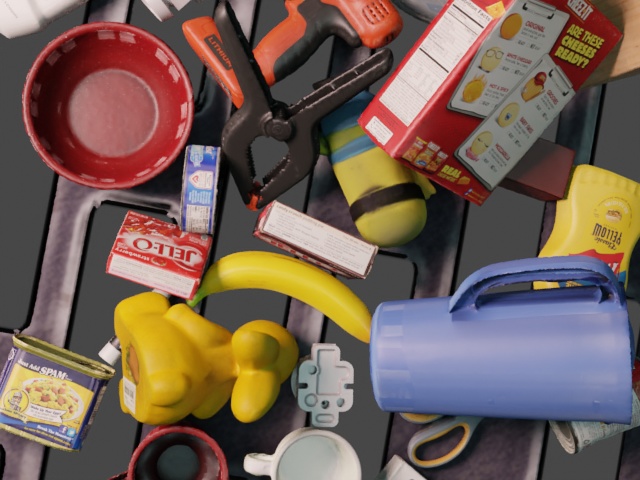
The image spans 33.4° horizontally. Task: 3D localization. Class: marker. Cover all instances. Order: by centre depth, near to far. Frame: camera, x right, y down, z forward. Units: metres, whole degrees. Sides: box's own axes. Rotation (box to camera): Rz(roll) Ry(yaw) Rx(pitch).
[{"bbox_3d":[-0.172,0.071,1.053,0.020,0.020,0.121,40,84,-5],"label":"marker"}]

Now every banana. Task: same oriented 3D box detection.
[{"bbox_3d":[-0.030,0.051,1.066,0.197,0.037,0.070,13,108,-5],"label":"banana"}]

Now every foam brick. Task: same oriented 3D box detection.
[{"bbox_3d":[0.212,-0.077,1.090,0.078,0.051,0.053,19,85,-7],"label":"foam brick"}]

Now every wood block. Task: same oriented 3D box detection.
[{"bbox_3d":[0.323,-0.215,1.023,0.090,0.206,0.090,-16,91,-22],"label":"wood block"}]

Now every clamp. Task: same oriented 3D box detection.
[{"bbox_3d":[-0.046,-0.120,0.997,0.164,0.036,0.210,21,126,-10],"label":"clamp"}]

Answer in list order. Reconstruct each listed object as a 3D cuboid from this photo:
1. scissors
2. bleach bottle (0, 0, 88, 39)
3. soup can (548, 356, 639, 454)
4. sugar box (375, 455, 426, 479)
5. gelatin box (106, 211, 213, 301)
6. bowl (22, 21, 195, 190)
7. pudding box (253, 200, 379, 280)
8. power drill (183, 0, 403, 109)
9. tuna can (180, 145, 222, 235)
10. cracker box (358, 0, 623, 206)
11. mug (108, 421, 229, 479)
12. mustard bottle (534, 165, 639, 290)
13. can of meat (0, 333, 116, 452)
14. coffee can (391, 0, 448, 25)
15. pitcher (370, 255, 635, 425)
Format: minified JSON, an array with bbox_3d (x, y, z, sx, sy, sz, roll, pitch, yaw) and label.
[{"bbox_3d":[0.164,0.154,1.096,0.201,0.016,0.096,-37,93,-7],"label":"scissors"},{"bbox_3d":[-0.244,-0.282,1.032,0.250,0.068,0.102,-36,93,-5],"label":"bleach bottle"},{"bbox_3d":[0.288,0.169,1.086,0.102,0.068,0.068,-22,91,-7],"label":"soup can"},{"bbox_3d":[0.117,0.308,1.071,0.176,0.048,0.093,40,84,-6],"label":"sugar box"},{"bbox_3d":[-0.153,0.014,1.029,0.089,0.073,0.030,18,125,-6],"label":"gelatin box"},{"bbox_3d":[-0.203,-0.127,1.036,0.162,0.055,0.162,0,89,-7],"label":"bowl"},{"bbox_3d":[-0.007,0.001,1.040,0.113,0.090,0.039,22,85,-7],"label":"pudding box"},{"bbox_3d":[-0.039,-0.230,1.050,0.187,0.057,0.184,-35,76,-3],"label":"power drill"},{"bbox_3d":[-0.115,-0.049,1.030,0.033,0.086,0.086,5,88,-6],"label":"tuna can"},{"bbox_3d":[0.157,-0.151,0.990,0.214,0.164,0.072,-52,50,13],"label":"cracker box"},{"bbox_3d":[-0.147,0.222,1.021,0.117,0.081,0.093,-17,91,-7],"label":"mug"},{"bbox_3d":[0.271,0.026,1.091,0.096,0.058,0.191,20,87,-16],"label":"mustard bottle"},{"bbox_3d":[-0.259,0.147,1.021,0.102,0.057,0.084,22,88,-6],"label":"can of meat"},{"bbox_3d":[0.139,-0.292,1.060,0.102,0.103,0.140,22,86,-6],"label":"coffee can"},{"bbox_3d":[0.172,0.100,1.012,0.243,0.145,0.149,-2,79,12],"label":"pitcher"}]
